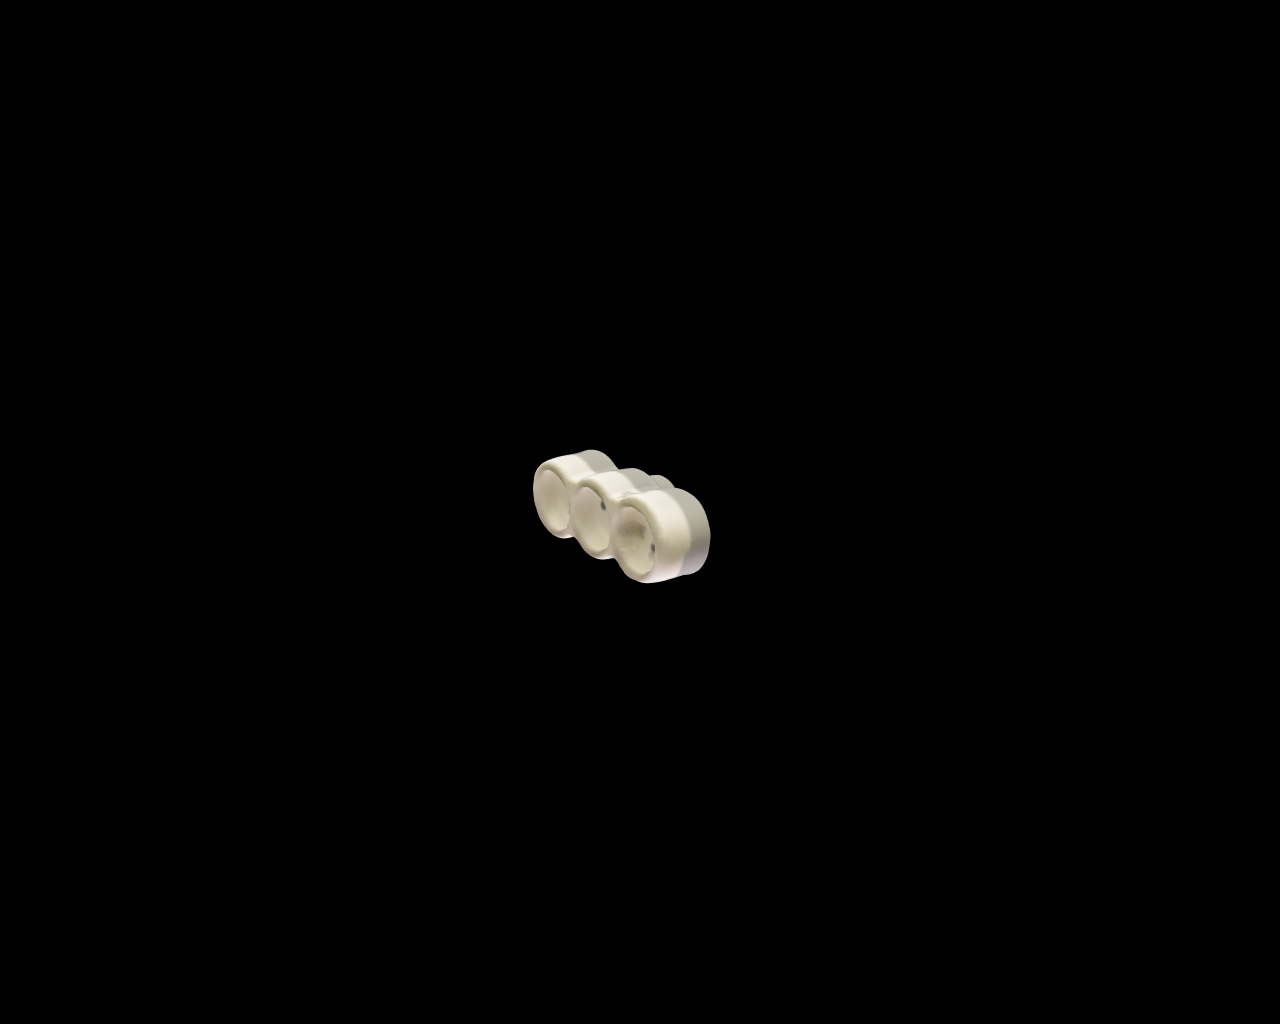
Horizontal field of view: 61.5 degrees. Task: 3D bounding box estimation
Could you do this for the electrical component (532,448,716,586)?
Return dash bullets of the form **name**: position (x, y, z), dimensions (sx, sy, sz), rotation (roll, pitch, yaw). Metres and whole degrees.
- **electrical component**: position (0.001, -0.003, 0.650), dimensions (0.074, 0.052, 0.138), rotation (-14, 24, -33)
